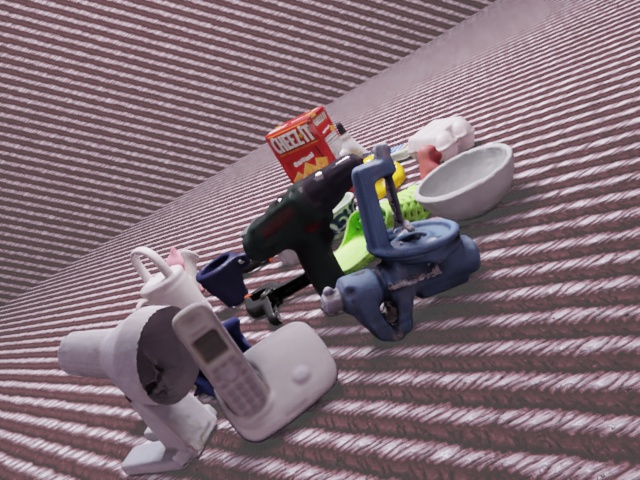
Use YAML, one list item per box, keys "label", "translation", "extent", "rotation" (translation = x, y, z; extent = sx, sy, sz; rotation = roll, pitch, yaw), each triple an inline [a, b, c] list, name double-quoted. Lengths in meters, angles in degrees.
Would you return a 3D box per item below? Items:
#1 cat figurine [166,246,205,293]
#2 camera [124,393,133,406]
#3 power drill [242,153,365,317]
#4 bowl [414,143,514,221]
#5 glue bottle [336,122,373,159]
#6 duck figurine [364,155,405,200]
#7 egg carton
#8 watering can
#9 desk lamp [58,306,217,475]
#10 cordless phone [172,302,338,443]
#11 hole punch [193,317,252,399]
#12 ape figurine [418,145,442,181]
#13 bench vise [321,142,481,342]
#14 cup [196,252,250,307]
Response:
- label: "cat figurine"
  translation: [-0.332, 0.072, 1.376]
  extent: [0.067, 0.118, 0.127]
  rotation: [-33, 18, -3]
- label: "camera"
  translation: [-0.272, 0.210, 0.950]
  extent: [0.142, 0.101, 0.137]
  rotation: [-17, 24, 38]
- label: "power drill"
  translation: [0.008, 0.003, 0.857]
  extent: [0.229, 0.209, 0.075]
  rotation: [-25, 20, 21]
- label: "bowl"
  translation: [0.239, -0.080, 0.910]
  extent: [0.167, 0.075, 0.167]
  rotation: [-29, 19, 11]
- label: "glue bottle"
  translation: [0.081, -0.187, 1.286]
  extent: [0.078, 0.173, 0.037]
  rotation: [-33, 18, -2]
- label: "duck figurine"
  translation: [0.128, -0.145, 1.241]
  extent: [0.105, 0.086, 0.077]
  rotation: [-36, 19, -11]
- label: "egg carton"
  translation: [0.259, -0.212, 1.227]
  extent: [0.107, 0.069, 0.150]
  rotation: [-38, 19, -16]
- label: "watering can"
  translation: [-0.314, 0.090, 1.178]
  extent: [0.100, 0.194, 0.173]
  rotation: [-23, 20, 25]
- label: "desk lamp"
  translation: [-0.227, 0.193, 0.741]
  extent: [0.202, 0.214, 0.118]
  rotation: [-21, 21, 31]
- label: "cordless phone"
  translation: [-0.078, 0.135, 0.693]
  extent: [0.148, 0.185, 0.094]
  rotation: [-36, 19, -12]
- label: "hole punch"
  translation: [-0.160, 0.176, 0.871]
  extent: [0.109, 0.091, 0.100]
  rotation: [-44, 21, -31]
- label: "ape figurine"
  translation: [0.215, -0.137, 1.070]
  extent: [0.076, 0.092, 0.077]
  rotation: [-32, 18, 0]
- label: "bench vise"
  translation: [0.084, 0.005, 0.709]
  extent: [0.208, 0.220, 0.121]
  rotation: [-41, 20, -26]
- label: "cup"
  translation: [-0.173, 0.079, 1.137]
  extent: [0.117, 0.095, 0.091]
  rotation: [-27, 19, 16]
